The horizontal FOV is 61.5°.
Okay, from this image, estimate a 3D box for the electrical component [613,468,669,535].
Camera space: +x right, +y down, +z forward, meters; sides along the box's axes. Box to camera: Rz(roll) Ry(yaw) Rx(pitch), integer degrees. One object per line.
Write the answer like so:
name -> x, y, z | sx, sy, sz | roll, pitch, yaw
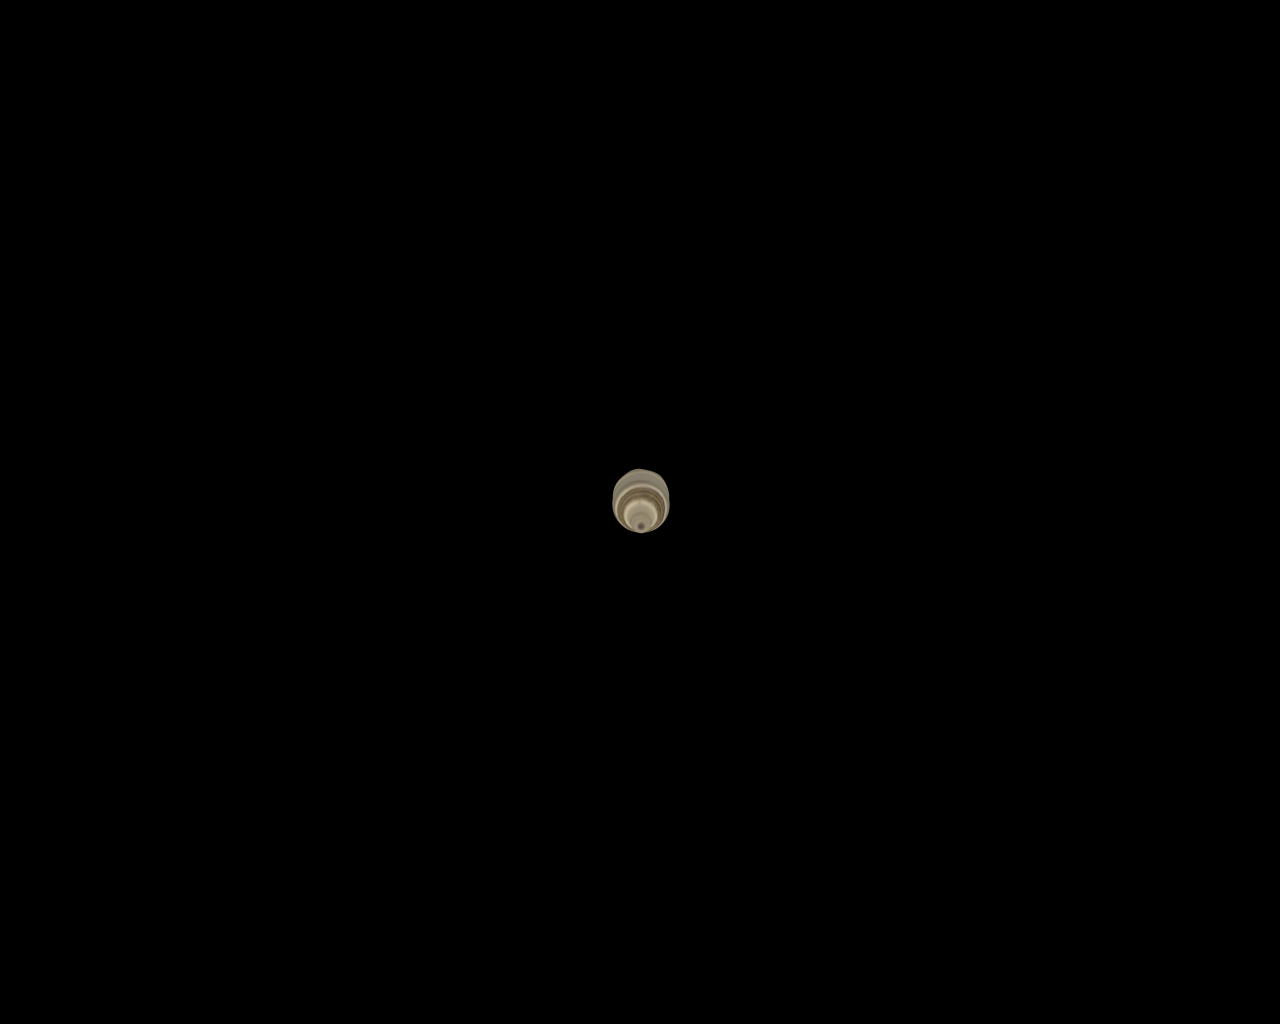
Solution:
electrical component -> 0.001, -0.003, 0.650 | 0.035, 0.035, 0.061 | 0, 21, 0
